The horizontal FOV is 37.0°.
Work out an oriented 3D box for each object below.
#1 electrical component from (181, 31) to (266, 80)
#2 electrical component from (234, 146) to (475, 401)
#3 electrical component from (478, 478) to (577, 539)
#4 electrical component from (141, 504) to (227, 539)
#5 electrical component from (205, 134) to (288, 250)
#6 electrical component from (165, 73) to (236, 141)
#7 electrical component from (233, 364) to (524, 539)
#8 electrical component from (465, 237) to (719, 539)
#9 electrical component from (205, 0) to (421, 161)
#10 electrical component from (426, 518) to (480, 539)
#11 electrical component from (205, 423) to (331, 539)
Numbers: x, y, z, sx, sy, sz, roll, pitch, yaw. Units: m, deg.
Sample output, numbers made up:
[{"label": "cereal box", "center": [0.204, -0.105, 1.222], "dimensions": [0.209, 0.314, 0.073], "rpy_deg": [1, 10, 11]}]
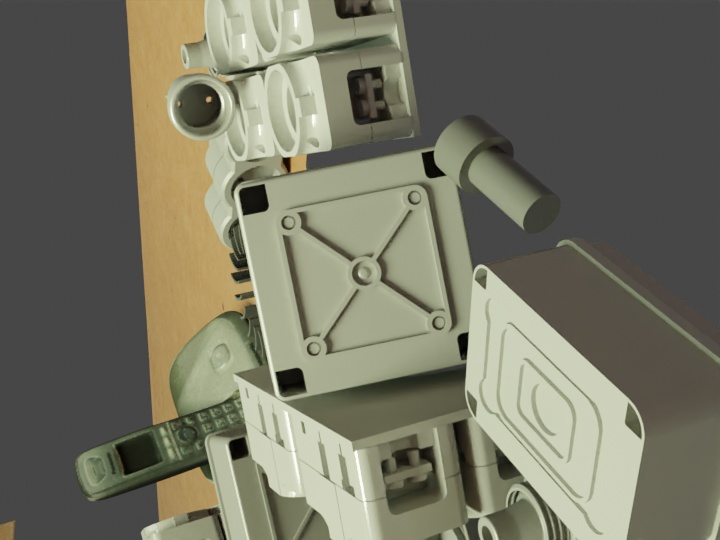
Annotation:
[{"label": "electrical component", "center": [-0.095, -0.155, 0.761], "dimensions": [0.048, 0.062, 0.048], "rpy_deg": [167, 90, -69]}, {"label": "electrical component", "center": [0.000, 0.000, 0.535], "dimensions": [0.056, 0.109, 0.108], "rpy_deg": [-142, 41, -85]}, {"label": "electrical component", "center": [0.082, 0.106, 0.462], "dimensions": [0.043, 0.062, 0.043], "rpy_deg": [167, 90, -69]}, {"label": "electrical component", "center": [-0.085, 0.206, 0.822], "dimensions": [0.089, 0.150, 0.061], "rpy_deg": [127, 126, -63]}, {"label": "electrical component", "center": [-0.090, -0.087, 0.802], "dimensions": [0.138, 0.052, 0.073], "rpy_deg": [101, 149, -46]}, {"label": "electrical component", "center": [-0.101, -0.103, 0.669], "dimensions": [0.046, 0.040, 0.040], "rpy_deg": [-141, 42, -67]}, {"label": "electrical component", "center": [0.014, 0.085, 0.561], "dimensions": [0.186, 0.105, 0.060], "rpy_deg": [-170, 69, -68]}, {"label": "electrical component", "center": [0.093, 0.046, 0.406], "dimensions": [0.113, 0.057, 0.078], "rpy_deg": [-131, 35, -51]}, {"label": "electrical component", "center": [-0.038, -0.123, 0.639], "dimensions": [0.186, 0.060, 0.105], "rpy_deg": [-170, 68, -67]}, {"label": "electrical component", "center": [0.036, 0.161, 0.582], "dimensions": [0.099, 0.064, 0.099], "rpy_deg": [-3, 86, 50]}, {"label": "electrical component", "center": [-0.038, 0.151, 0.729], "dimensions": [0.056, 0.109, 0.108], "rpy_deg": [-16, 87, 66]}]
